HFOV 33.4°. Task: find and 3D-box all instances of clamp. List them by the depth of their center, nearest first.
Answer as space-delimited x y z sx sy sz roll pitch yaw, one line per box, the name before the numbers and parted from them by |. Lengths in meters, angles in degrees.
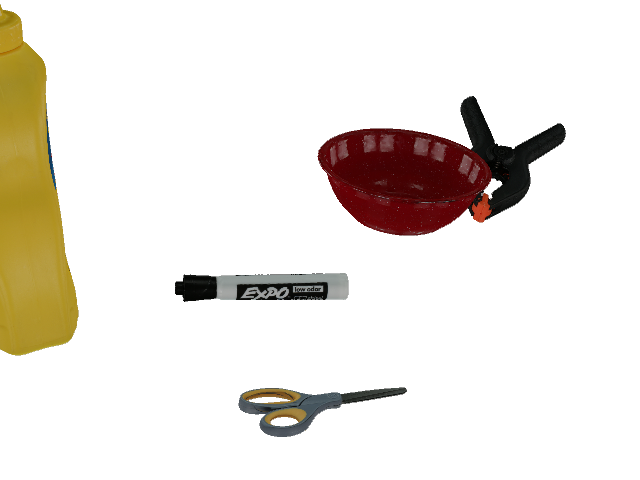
clamp | 0.186 -0.093 1.165 0.120 0.039 0.171 22 49 18

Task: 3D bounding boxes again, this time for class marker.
marker | -0.041 0.033 0.747 0.121 0.020 0.020 0 0 -10

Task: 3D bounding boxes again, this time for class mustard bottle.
mustard bottle | -0.168 -0.042 0.559 0.058 0.192 0.096 -13 31 -22

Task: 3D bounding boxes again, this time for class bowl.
bowl | 0.076 -0.049 0.997 0.162 0.055 0.162 4 28 -2

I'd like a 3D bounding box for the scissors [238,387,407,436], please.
scissors | 0.009 0.190 1.201 0.201 0.016 0.096 2 23 -10
